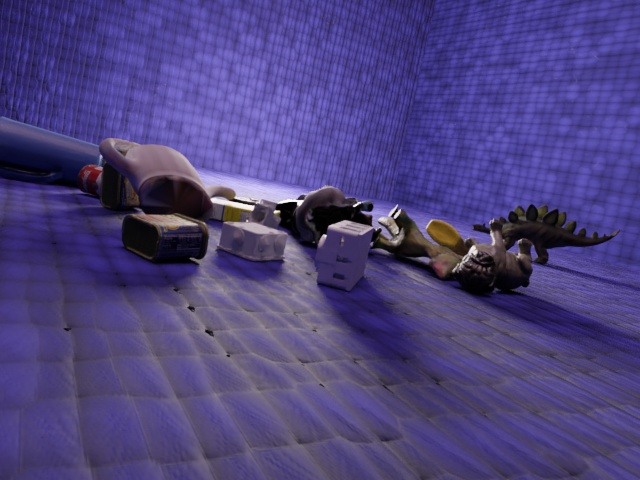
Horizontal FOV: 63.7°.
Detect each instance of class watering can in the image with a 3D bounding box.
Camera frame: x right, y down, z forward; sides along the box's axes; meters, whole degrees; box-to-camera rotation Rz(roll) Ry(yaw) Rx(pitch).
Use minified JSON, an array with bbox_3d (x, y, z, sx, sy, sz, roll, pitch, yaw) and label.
[{"bbox_3d":[-0.278,-0.109,1.058,0.345,0.103,0.228,22,21,-43],"label":"watering can"}]

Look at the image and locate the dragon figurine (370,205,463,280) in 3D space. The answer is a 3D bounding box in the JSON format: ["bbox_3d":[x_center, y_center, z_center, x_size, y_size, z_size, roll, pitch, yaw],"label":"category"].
[{"bbox_3d":[0.250,0.019,1.238,0.243,0.121,0.413,29,11,1],"label":"dragon figurine"}]

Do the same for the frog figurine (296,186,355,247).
[{"bbox_3d":[0.004,-0.059,1.168,0.122,0.136,0.161,20,8,-11],"label":"frog figurine"}]
